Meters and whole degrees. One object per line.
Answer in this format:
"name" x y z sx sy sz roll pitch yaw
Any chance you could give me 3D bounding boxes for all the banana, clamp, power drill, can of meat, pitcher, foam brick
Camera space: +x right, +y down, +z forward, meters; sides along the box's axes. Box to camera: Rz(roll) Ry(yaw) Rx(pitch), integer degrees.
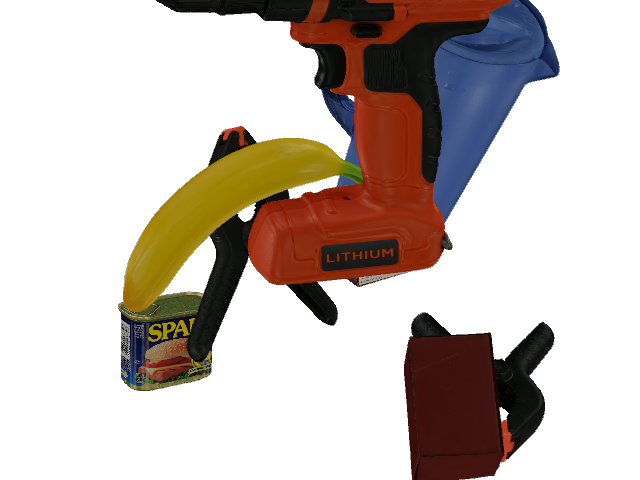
"banana" -0.066 -0.019 0.739 0.198 0.069 0.037 -29 20 7
"clamp" 0.145 0.111 0.853 0.120 0.039 0.171 -5 32 -4
"power drill" 0.004 -0.070 0.529 0.184 0.188 0.057 -4 33 -14
"can of meat" -0.163 0.107 1.134 0.101 0.084 0.058 -7 19 -34
"pitcher" 0.084 -0.112 0.939 0.144 0.149 0.243 -11 -37 -29
"foam brick" 0.080 0.102 0.649 0.051 0.078 0.053 -2 -27 -1
"clamp" -0.057 0.000 0.992 0.164 0.210 0.036 -4 0 -38

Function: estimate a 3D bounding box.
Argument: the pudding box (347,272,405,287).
"pudding box" 0.070 0.014 1.346 0.113 0.039 0.090 -17 28 -25
